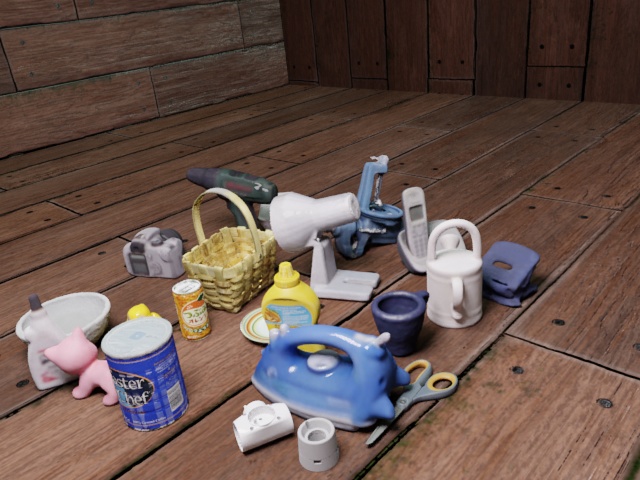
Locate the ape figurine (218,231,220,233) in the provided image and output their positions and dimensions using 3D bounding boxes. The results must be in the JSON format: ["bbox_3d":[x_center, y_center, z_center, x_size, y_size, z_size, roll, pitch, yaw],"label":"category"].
[{"bbox_3d":[-0.220,0.017,1.340,0.076,0.092,0.077,-23,30,-33],"label":"ape figurine"}]

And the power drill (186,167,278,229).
[{"bbox_3d":[-0.210,-0.077,1.404,0.229,0.209,0.076,2,25,16],"label":"power drill"}]

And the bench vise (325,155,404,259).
[{"bbox_3d":[0.108,-0.074,1.312,0.208,0.220,0.121,-25,31,-36],"label":"bench vise"}]

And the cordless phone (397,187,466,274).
[{"bbox_3d":[0.236,-0.030,1.228,0.148,0.185,0.093,-17,27,-24],"label":"cordless phone"}]

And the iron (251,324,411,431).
[{"bbox_3d":[-0.001,0.183,0.862,0.257,0.141,0.119,5,27,23],"label":"iron"}]

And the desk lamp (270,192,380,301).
[{"bbox_3d":[0.011,0.004,1.168,0.202,0.214,0.118,3,26,19],"label":"desk lamp"}]

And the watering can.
[{"bbox_3d":[0.240,0.049,1.040,0.101,0.194,0.172,-11,25,-12],"label":"watering can"}]

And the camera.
[{"bbox_3d":[-0.376,0.017,1.365,0.142,0.101,0.137,4,26,20],"label":"camera"}]

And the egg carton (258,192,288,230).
[{"bbox_3d":[-0.110,-0.080,1.558,0.107,0.069,0.150,-5,24,1],"label":"egg carton"}]

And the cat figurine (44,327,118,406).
[{"bbox_3d":[-0.378,0.200,0.939,0.127,0.118,0.067,3,26,18],"label":"cat figurine"}]

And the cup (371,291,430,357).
[{"bbox_3d":[0.144,0.142,0.977,0.118,0.095,0.091,-23,29,-33],"label":"cup"}]

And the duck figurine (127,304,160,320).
[{"bbox_3d":[-0.326,0.159,1.058,0.077,0.086,0.104,-1,25,10],"label":"duck figurine"}]

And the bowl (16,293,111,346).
[{"bbox_3d":[-0.473,0.170,1.080,0.167,0.075,0.167,-5,24,2],"label":"bowl"}]

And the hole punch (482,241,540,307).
[{"bbox_3d":[0.359,0.063,1.108,0.101,0.091,0.108,-23,30,-34],"label":"hole punch"}]

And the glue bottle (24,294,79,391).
[{"bbox_3d":[-0.459,0.167,0.962,0.078,0.173,0.037,-18,27,-25],"label":"glue bottle"}]
